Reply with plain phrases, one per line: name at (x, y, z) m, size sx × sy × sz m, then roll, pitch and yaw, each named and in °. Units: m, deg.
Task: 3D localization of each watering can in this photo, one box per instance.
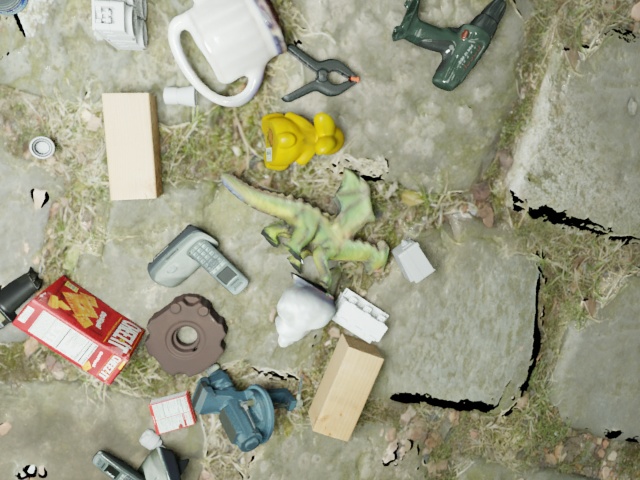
watering can at (-0.204, -0.439, 1.016) m, size 0.225 × 0.342 × 0.105 m, roll -30°, pitch 23°, yaw -4°

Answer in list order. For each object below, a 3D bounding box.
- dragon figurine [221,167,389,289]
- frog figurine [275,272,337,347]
dragon figurine at (0.003, -0.057, 1.124) m, size 0.245 × 0.406 × 0.122 m, roll -44°, pitch 16°, yaw -13°
frog figurine at (-0.043, 0.170, 1.123) m, size 0.124 × 0.159 × 0.136 m, roll 28°, pitch 0°, yaw 38°
